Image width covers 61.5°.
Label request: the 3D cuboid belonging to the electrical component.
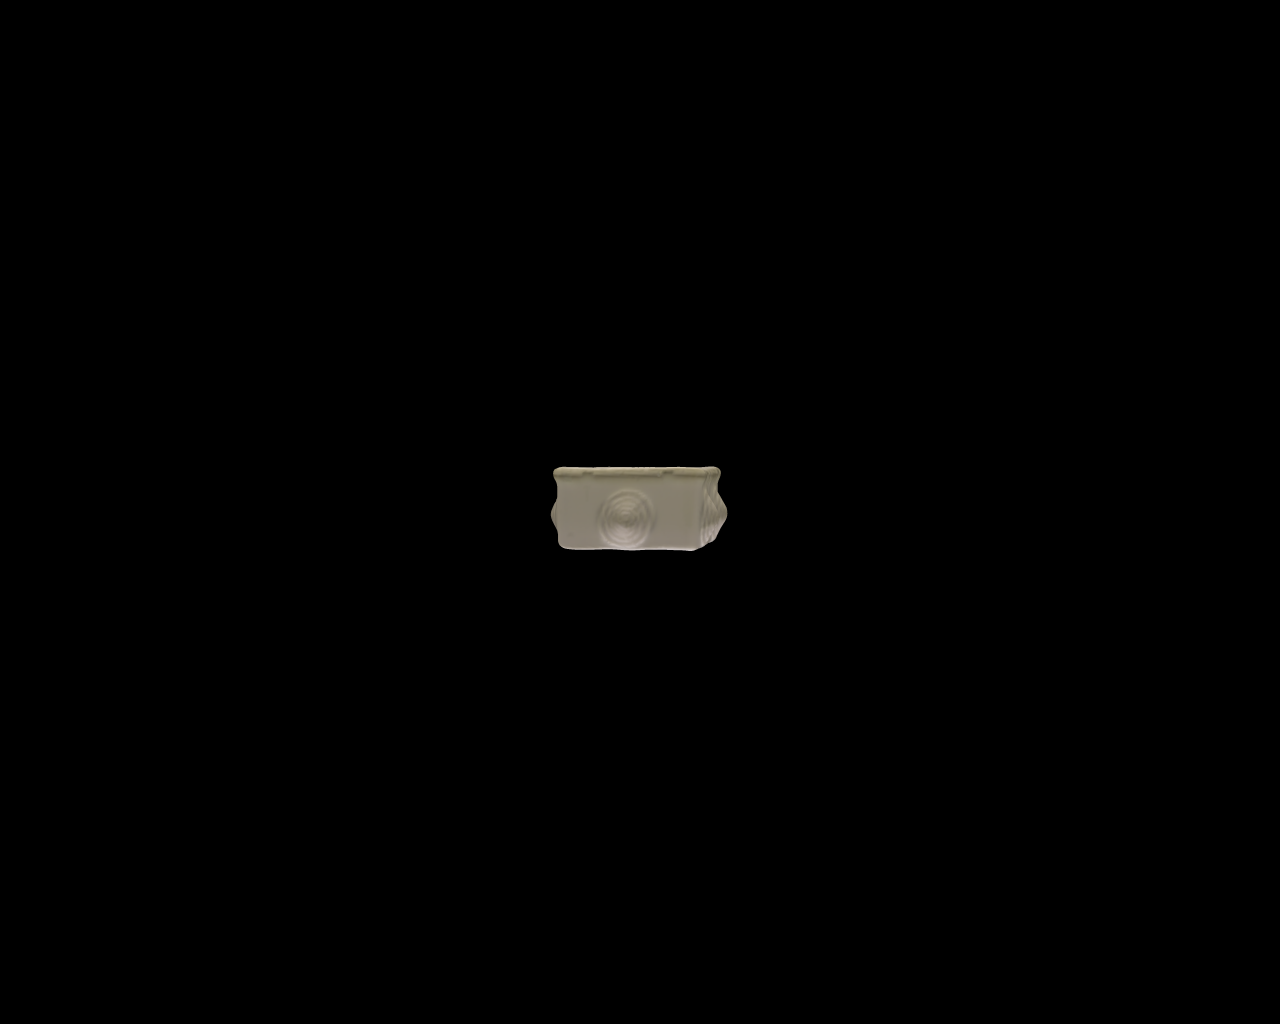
[{"bbox_3d":[0.001,-0.003,0.650,0.100,0.048,0.100,1,3,11],"label":"electrical component"}]
